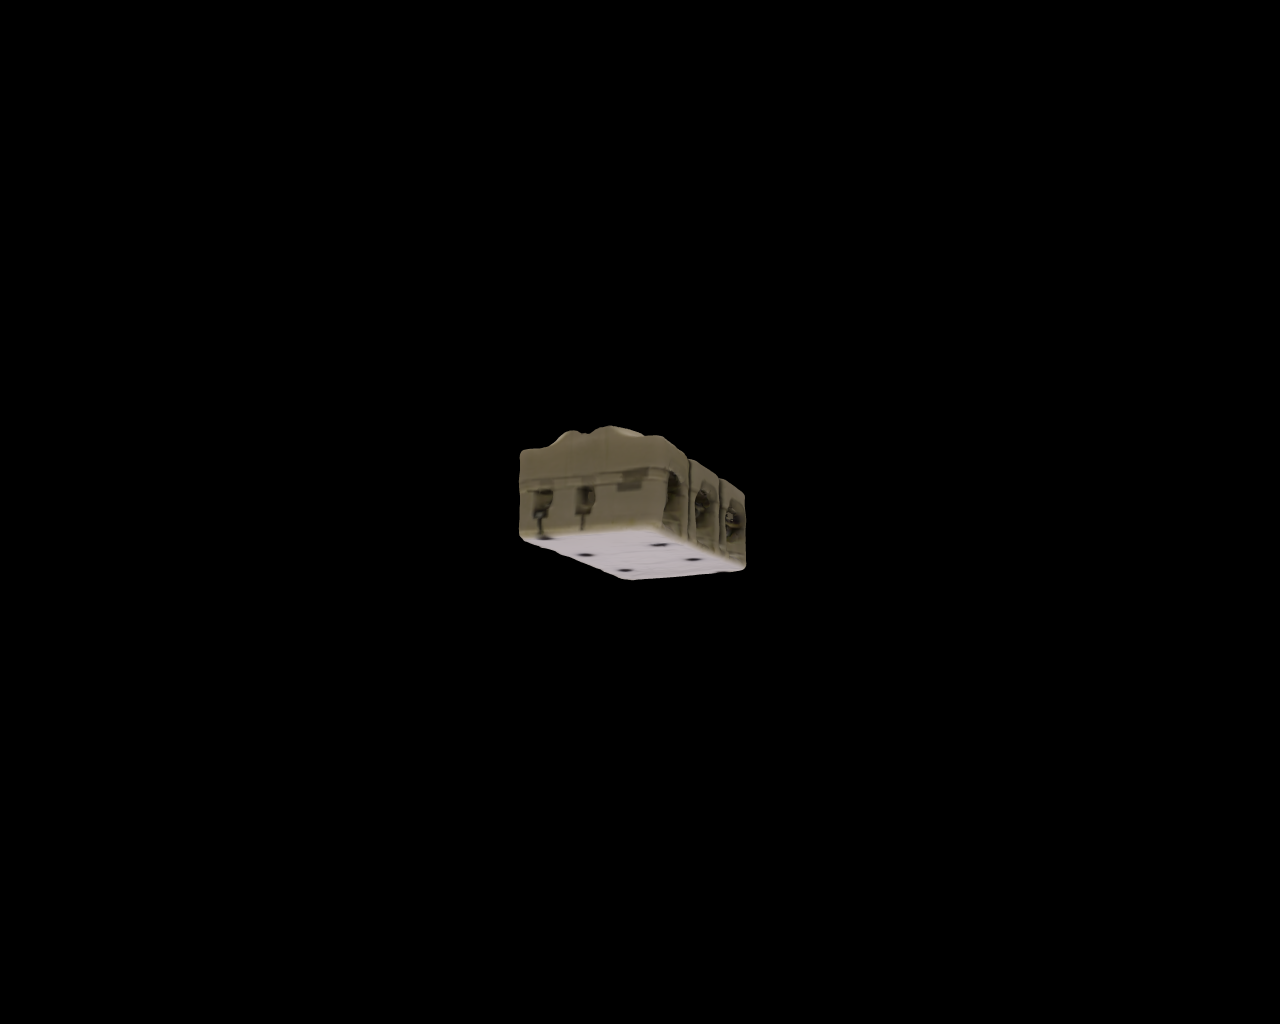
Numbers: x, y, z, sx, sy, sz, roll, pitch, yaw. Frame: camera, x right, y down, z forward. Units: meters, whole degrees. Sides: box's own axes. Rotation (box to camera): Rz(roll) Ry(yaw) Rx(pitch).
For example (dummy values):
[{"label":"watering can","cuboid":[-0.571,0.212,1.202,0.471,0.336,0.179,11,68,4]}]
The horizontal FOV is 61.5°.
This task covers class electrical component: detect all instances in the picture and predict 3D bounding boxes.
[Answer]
[{"label":"electrical component","cuboid":[0.001,-0.003,0.650,0.089,0.062,0.150,-6,-15,23]}]
